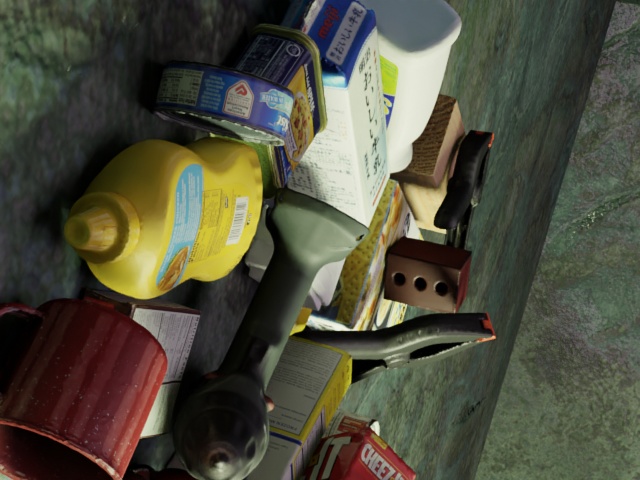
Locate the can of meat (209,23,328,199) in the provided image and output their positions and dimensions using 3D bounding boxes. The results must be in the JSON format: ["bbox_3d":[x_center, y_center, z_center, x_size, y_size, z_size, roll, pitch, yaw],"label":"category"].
[{"bbox_3d":[-0.039,-0.092,0.784,0.102,0.057,0.083,82,30,-49],"label":"can of meat"}]

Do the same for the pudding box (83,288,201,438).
[{"bbox_3d":[-0.123,0.081,0.689,0.113,0.039,0.090,24,80,-75],"label":"pudding box"}]

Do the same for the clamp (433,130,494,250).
[{"bbox_3d":[0.152,-0.052,1.135,0.120,0.039,0.171,74,28,-67],"label":"clamp"}]

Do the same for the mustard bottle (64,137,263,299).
[{"bbox_3d":[-0.098,-0.014,0.658,0.191,0.058,0.096,-18,125,-70],"label":"mustard bottle"}]

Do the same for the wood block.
[{"bbox_3d":[0.110,-0.086,1.193,0.206,0.090,0.091,52,54,-69],"label":"wood block"}]

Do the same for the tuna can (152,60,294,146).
[{"bbox_3d":[-0.060,-0.086,0.674,0.086,0.086,0.034,18,85,-72],"label":"tuna can"}]

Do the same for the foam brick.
[{"bbox_3d":[0.108,0.035,1.074,0.051,0.078,0.053,-43,140,-59],"label":"foam brick"}]

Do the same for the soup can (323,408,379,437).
[{"bbox_3d":[0.000,0.195,1.048,0.068,0.102,0.068,14,90,-72],"label":"soup can"}]

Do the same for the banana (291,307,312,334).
[{"bbox_3d":[-0.006,0.003,1.000,0.070,0.037,0.198,126,-17,-81],"label":"banana"}]

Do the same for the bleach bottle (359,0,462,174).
[{"bbox_3d":[0.065,-0.130,0.973,0.068,0.103,0.251,-38,157,-18],"label":"bleach bottle"}]

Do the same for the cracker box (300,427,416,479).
[{"bbox_3d":[-0.036,0.261,0.868,0.072,0.164,0.213,48,48,-17],"label":"cracker box"}]

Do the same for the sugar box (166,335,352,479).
[{"bbox_3d":[-0.046,0.153,0.887,0.176,0.093,0.048,-57,153,-44],"label":"sugar box"}]

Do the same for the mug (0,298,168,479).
[{"bbox_3d":[-0.141,0.079,0.571,0.117,0.093,0.081,42,50,-29],"label":"mug"}]

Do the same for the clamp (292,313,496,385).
[{"bbox_3d":[0.066,0.111,1.049,0.165,0.209,0.036,103,-25,-64],"label":"clamp"}]
